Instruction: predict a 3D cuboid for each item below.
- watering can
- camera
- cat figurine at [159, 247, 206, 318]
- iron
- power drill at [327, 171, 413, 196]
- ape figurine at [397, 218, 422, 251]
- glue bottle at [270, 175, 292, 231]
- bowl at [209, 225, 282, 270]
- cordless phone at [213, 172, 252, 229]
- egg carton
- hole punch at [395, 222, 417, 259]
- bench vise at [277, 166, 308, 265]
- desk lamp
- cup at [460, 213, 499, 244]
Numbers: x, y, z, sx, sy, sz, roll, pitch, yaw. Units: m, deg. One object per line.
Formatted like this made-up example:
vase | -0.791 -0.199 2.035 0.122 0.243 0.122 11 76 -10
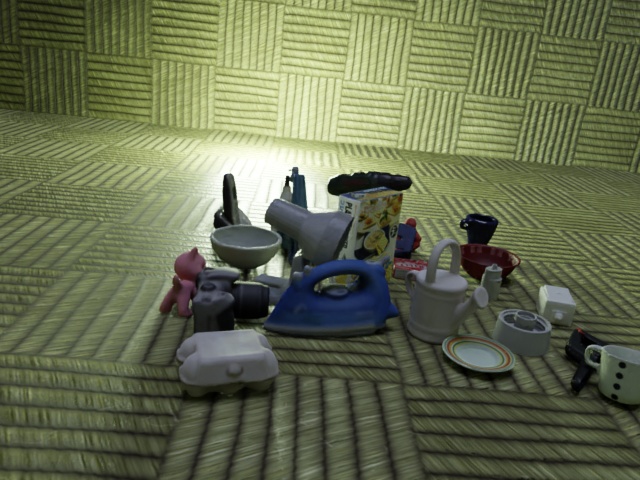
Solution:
watering can | 0.237 0.093 1.089 0.172 0.194 0.101 15 21 23
camera | -0.162 0.109 1.059 0.137 0.101 0.143 3 19 -8
cat figurine | -0.259 0.071 1.110 0.067 0.118 0.128 9 19 7
iron | 0.022 0.099 1.085 0.259 0.141 0.118 -2 21 -23
power drill | 0.126 -0.090 1.555 0.229 0.208 0.076 13 20 18
ape figurine | 0.239 -0.016 1.558 0.077 0.092 0.076 12 20 15
glue bottle | -0.092 -0.090 1.540 0.078 0.173 0.037 -13 27 -43
bowl | -0.174 0.024 1.338 0.167 0.075 0.167 6 19 -2
cordless phone | -0.222 -0.091 1.484 0.094 0.185 0.147 6 19 0
egg carton | -0.142 0.189 0.882 0.150 0.069 0.107 -1 20 -20
hole punch | 0.191 0.008 1.474 0.108 0.091 0.101 11 20 14
bench vise | -0.041 -0.059 1.397 0.122 0.220 0.206 -9 24 -37
desk lamp | -0.042 0.027 1.159 0.203 0.213 0.118 11 20 13
cup | 0.442 -0.019 1.626 0.118 0.095 0.091 -2 21 -23
